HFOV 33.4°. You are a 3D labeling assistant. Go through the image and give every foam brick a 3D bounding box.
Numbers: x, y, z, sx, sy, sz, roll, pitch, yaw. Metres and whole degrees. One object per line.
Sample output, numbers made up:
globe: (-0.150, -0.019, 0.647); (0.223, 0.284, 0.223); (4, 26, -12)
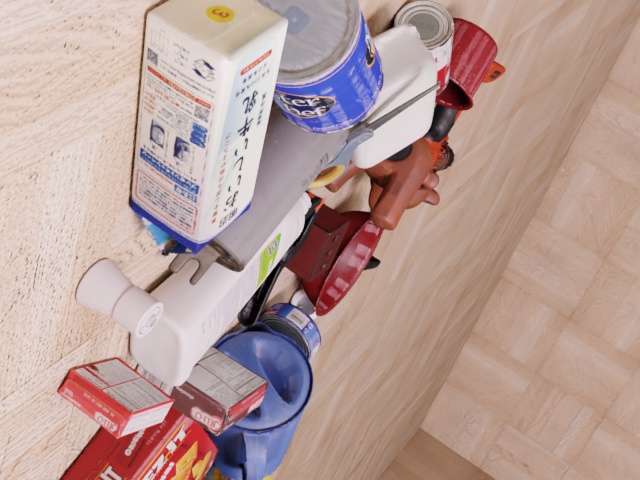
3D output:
foam brick: (-0.008, 0.002, 1.285); (0.052, 0.051, 0.078); (-35, 153, -53)

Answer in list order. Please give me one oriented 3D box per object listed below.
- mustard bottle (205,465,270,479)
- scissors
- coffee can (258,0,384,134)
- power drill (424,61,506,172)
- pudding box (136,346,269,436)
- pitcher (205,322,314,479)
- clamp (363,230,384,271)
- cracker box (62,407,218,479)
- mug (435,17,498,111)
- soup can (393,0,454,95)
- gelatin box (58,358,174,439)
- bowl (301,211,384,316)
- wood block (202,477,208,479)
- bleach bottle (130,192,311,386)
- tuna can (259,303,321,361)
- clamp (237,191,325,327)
mustard bottle: (-0.128, 0.355, 1.525); (0.058, 0.096, 0.192); (-3, 162, -25)
scissors: (0.043, -0.101, 1.103); (0.202, 0.016, 0.096); (-25, 160, 11)
coffee can: (-0.007, -0.156, 0.882); (0.103, 0.103, 0.140); (-56, 165, -3)
power drill: (0.192, -0.180, 1.526); (0.188, 0.057, 0.184); (-61, 164, 12)
pudding box: (-0.122, 0.147, 1.107); (0.089, 0.113, 0.039); (-24, 142, -62)
pitcher: (-0.087, 0.229, 1.342); (0.149, 0.145, 0.243); (-42, 163, -26)
clamp: (0.055, 0.016, 1.536); (0.209, 0.036, 0.165); (-38, 156, -49)
cracker box: (-0.198, 0.259, 1.179); (0.164, 0.072, 0.214); (-53, 164, -16)
mug: (0.159, -0.225, 1.308); (0.117, 0.093, 0.081); (41, 75, -40)
soup can: (0.115, -0.214, 1.205); (0.068, 0.068, 0.102); (-52, 163, -18)
gelatin box: (-0.187, 0.145, 0.982); (0.030, 0.073, 0.089); (-60, 164, 11)
bowl: (0.021, 0.019, 1.399); (0.162, 0.055, 0.162); (-51, 164, -21)
wood block: (-0.149, 0.354, 1.320); (0.091, 0.090, 0.206); (-54, -167, -9)
bleach bottle: (-0.088, 0.031, 1.084); (0.250, 0.068, 0.103); (-47, 162, -40)
tuna can: (-0.042, 0.123, 1.359); (0.033, 0.086, 0.086); (-45, 161, -44)
clamp: (-0.053, 0.012, 1.196); (0.171, 0.039, 0.120); (-61, 170, -10)
